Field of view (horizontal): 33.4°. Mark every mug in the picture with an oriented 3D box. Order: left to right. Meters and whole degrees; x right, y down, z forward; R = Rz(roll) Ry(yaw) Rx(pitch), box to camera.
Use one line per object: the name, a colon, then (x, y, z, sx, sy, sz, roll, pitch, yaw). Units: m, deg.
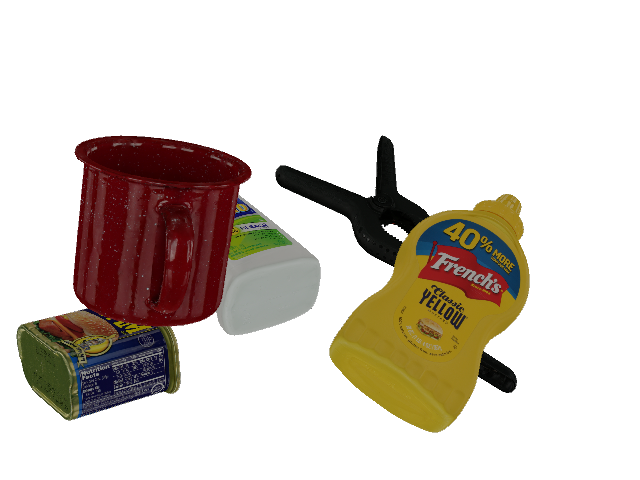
mug: (-0.085, -0.001, 0.563, 0.093, 0.081, 0.117, 3, 19, -22)

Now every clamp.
clamp: (0.055, -0.035, 1.221, 0.164, 0.210, 0.036, -14, -38, -25)
clamp: (0.121, 0.101, 1.075, 0.120, 0.171, 0.039, 1, -45, -19)

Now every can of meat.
can of meat: (-0.165, 0.085, 0.784, 0.083, 0.057, 0.102, -14, 21, -34)

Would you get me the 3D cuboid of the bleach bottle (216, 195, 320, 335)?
bleach bottle: (-0.108, -0.011, 0.986, 0.102, 0.068, 0.251, -14, 36, -33)

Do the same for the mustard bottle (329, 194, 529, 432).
mustard bottle: (0.093, 0.035, 0.751, 0.096, 0.191, 0.058, 35, -33, 6)
